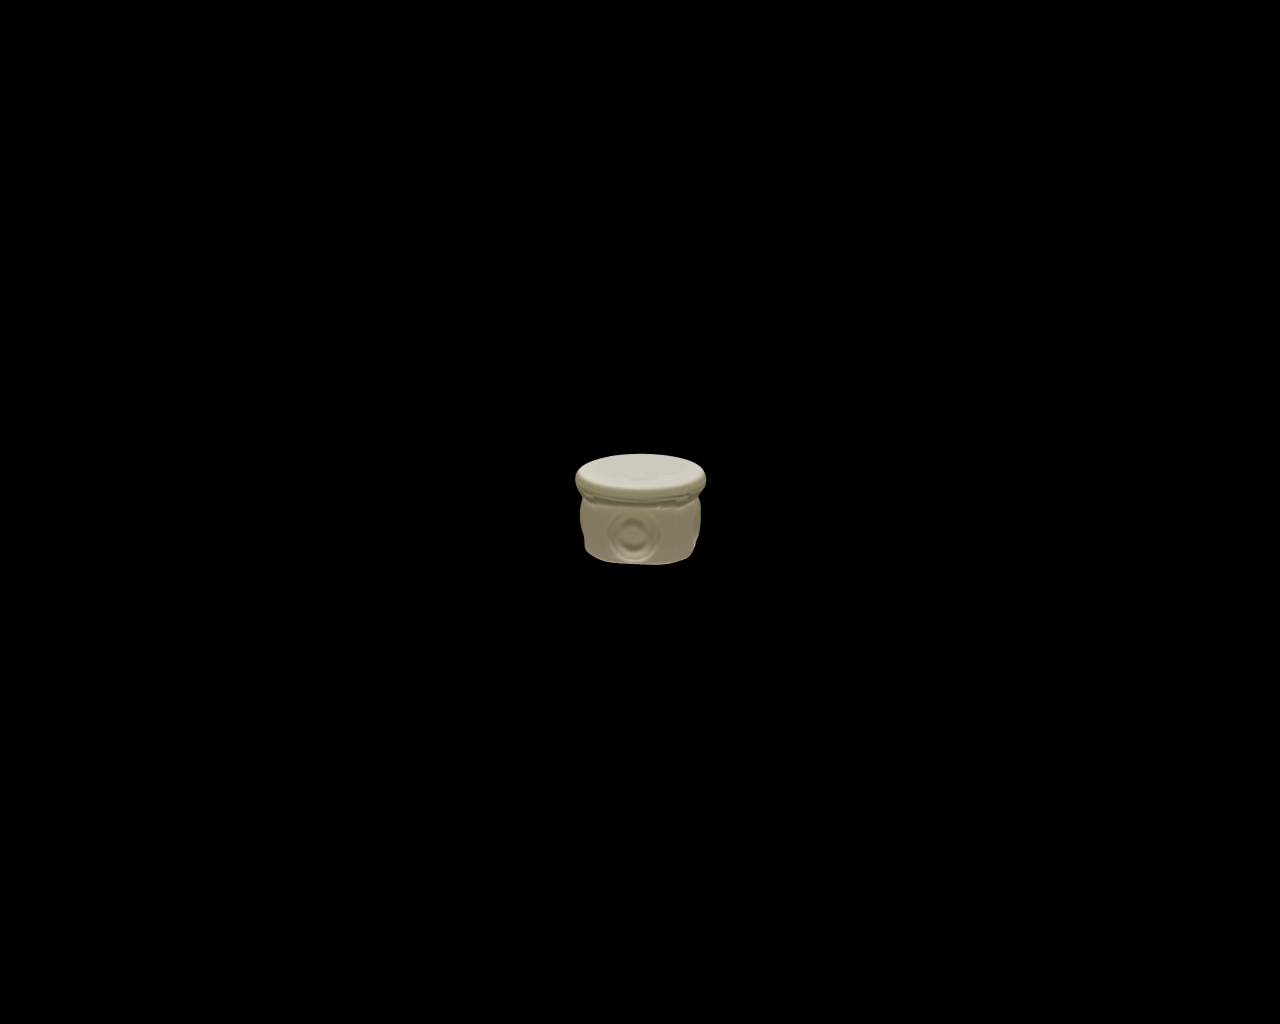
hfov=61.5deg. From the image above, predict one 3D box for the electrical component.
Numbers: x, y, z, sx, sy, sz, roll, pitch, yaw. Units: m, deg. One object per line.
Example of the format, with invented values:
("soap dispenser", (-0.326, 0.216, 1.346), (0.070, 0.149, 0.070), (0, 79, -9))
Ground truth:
("electrical component", (0.001, -0.003, 0.650), (0.080, 0.051, 0.080), (0, 18, 0))
